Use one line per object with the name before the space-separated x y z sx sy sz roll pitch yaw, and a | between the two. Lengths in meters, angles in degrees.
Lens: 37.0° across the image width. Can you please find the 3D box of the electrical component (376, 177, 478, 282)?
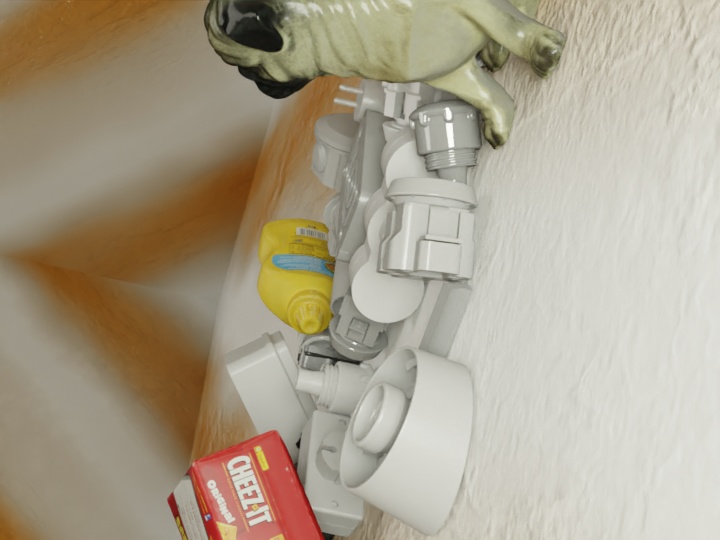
electrical component | 0.042 -0.025 0.664 0.078 0.058 0.057 163 114 -78

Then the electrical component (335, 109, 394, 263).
electrical component | 0.020 -0.061 0.843 0.078 0.057 0.113 113 166 -45

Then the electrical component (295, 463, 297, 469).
electrical component | -0.068 0.206 1.026 0.077 0.044 0.079 114 165 -47

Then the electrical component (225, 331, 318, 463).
electrical component | -0.076 0.119 0.996 0.113 0.057 0.078 65 175 -8

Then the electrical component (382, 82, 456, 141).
electrical component | 0.043 -0.122 0.801 0.048 0.066 0.055 22 113 40

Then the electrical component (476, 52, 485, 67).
electrical component | 0.068 -0.151 0.744 0.065 0.044 0.044 136 147 -81

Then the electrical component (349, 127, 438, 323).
electrical component | 0.031 -0.026 0.747 0.073 0.052 0.138 -101 26 -68

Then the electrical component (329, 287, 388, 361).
electrical component | 0.004 0.037 0.835 0.066 0.048 0.055 -61 -7 -57

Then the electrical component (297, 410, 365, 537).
electrical component | -0.016 0.145 0.811 0.075 0.047 0.083 119 162 -50

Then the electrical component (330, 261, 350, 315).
electrical component | 0.000 0.000 0.919 0.043 0.043 0.081 116 164 -53

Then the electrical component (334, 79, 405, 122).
electrical component | 0.019 -0.137 0.884 0.077 0.079 0.044 120 159 -61

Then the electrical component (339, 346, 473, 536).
electrical component | 0.032 0.096 0.621 0.099 0.064 0.099 -56 17 27

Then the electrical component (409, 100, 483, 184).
electrical component | 0.058 -0.078 0.699 0.048 0.048 0.062 -179 82 -80

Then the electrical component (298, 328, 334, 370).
electrical component | -0.038 0.071 1.037 0.055 0.045 0.045 -99 24 -66

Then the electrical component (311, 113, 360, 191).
electrical component | -0.005 -0.109 0.990 0.080 0.080 0.051 -94 14 -59

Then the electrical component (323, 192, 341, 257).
electrical component | -0.009 -0.044 1.028 0.055 0.048 0.066 -104 27 -54

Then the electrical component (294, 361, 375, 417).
electrical component | -0.021 0.093 0.856 0.048 0.062 0.048 -167 90 -80
